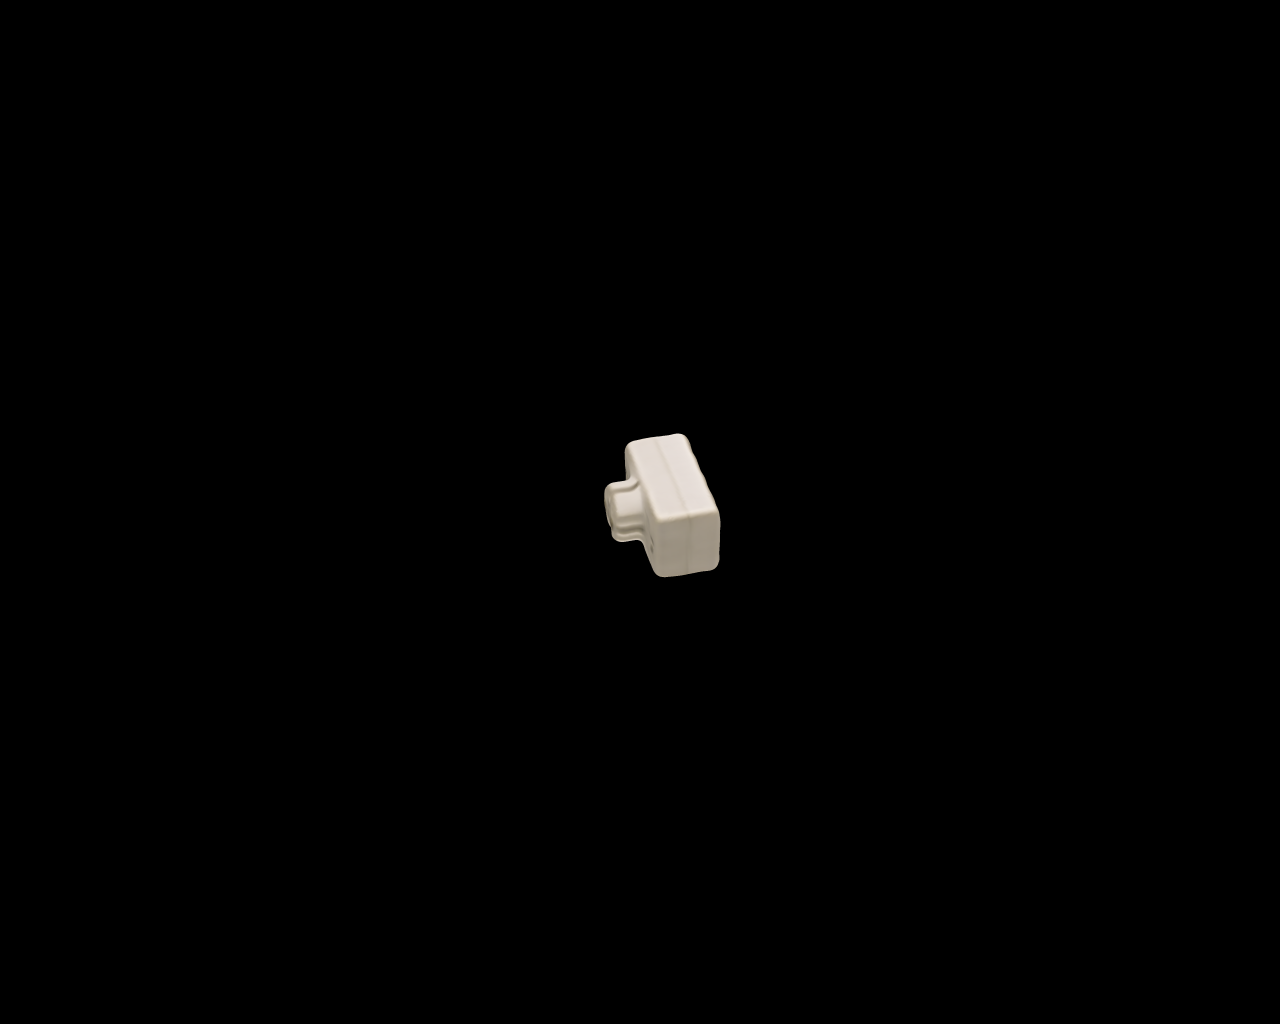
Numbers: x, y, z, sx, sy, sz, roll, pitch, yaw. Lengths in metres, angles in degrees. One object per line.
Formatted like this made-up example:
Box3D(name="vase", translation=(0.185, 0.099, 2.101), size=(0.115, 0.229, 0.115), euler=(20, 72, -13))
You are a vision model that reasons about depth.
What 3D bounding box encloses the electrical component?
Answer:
Box3D(name="electrical component", translation=(0.001, -0.003, 0.650), size=(0.076, 0.047, 0.083), euler=(-8, 40, -10))
